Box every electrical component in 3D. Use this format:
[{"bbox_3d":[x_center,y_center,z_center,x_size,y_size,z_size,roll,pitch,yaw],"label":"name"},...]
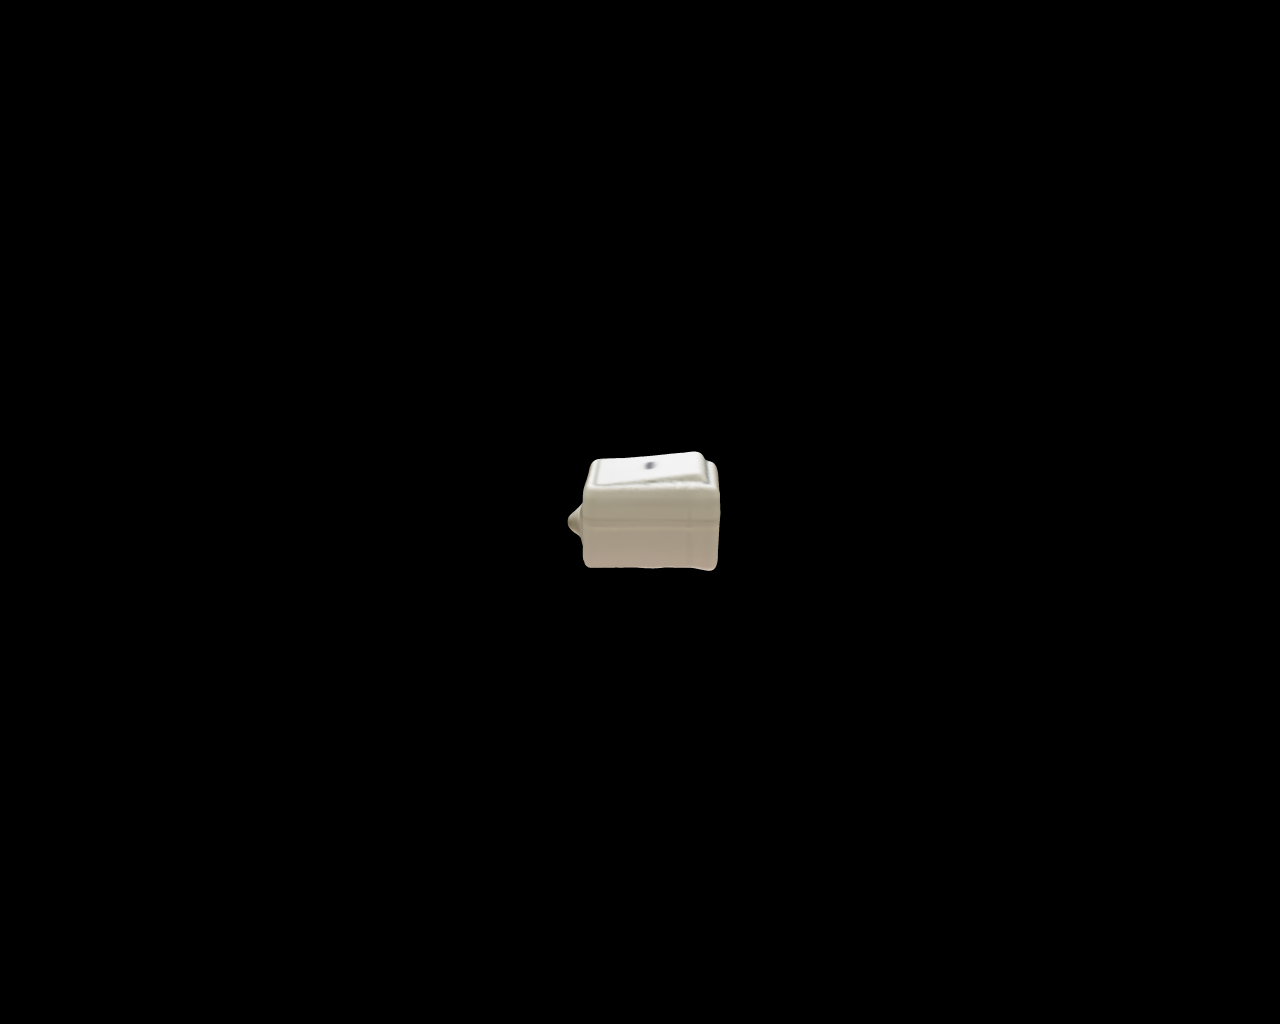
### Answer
[{"bbox_3d":[0.001,-0.003,0.650,0.096,0.061,0.062,1,20,2],"label":"electrical component"}]
